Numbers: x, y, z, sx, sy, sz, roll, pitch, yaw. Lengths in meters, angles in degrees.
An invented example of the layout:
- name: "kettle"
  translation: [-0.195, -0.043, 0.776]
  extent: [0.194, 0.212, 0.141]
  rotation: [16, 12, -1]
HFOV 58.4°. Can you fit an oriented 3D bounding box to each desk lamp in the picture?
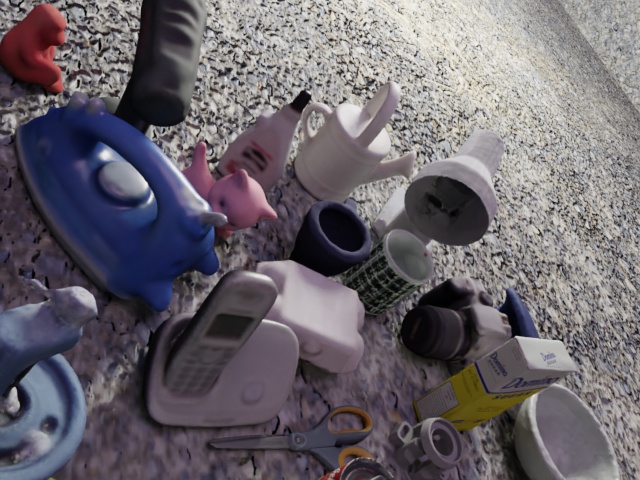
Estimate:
- name: "desk lamp"
  translation: [0.175, -0.060, 0.837]
  extent: [0.118, 0.213, 0.203]
  rotation: [41, 39, -5]

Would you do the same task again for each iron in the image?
- name: "iron"
  translation: [-0.201, -0.061, 0.570]
  extent: [0.258, 0.141, 0.119]
  rotation: [46, 39, 1]

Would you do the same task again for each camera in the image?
- name: "camera"
  translation: [0.182, 0.112, 0.782]
  extent: [0.137, 0.100, 0.143]
  rotation: [15, 48, -32]

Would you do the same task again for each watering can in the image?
- name: "watering can"
  translation: [0.060, -0.146, 0.827]
  extent: [0.173, 0.193, 0.101]
  rotation: [16, 47, -30]

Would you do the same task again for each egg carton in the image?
- name: "egg carton"
  translation: [-0.016, 0.090, 0.655]
  extent: [0.151, 0.069, 0.107]
  rotation: [26, 43, -21]

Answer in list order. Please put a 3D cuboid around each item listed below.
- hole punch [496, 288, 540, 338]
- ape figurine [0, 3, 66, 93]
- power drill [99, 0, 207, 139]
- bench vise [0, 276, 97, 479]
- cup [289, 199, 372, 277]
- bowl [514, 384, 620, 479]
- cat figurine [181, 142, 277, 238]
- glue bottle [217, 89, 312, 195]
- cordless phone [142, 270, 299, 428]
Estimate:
- name: "hole punch"
  translation: [0.301, 0.138, 0.870]
  extent: [0.101, 0.091, 0.108]
  rotation: [19, 46, -28]
- name: "ape figurine"
  translation: [-0.317, -0.225, 0.651]
  extent: [0.076, 0.092, 0.077]
  rotation: [22, 44, -25]
- name: "power drill"
  translation: [-0.190, -0.191, 0.639]
  extent: [0.076, 0.208, 0.229]
  rotation: [15, 47, -31]
- name: "bench vise"
  translation: [-0.217, 0.117, 0.340]
  extent: [0.121, 0.219, 0.208]
  rotation: [41, 39, -4]
- name: "cup"
  translation: [0.007, 0.003, 0.730]
  extent: [0.092, 0.094, 0.118]
  rotation: [36, 40, -11]
- name: "bowl"
  translation: [0.316, 0.284, 0.770]
  extent: [0.168, 0.074, 0.167]
  rotation: [23, 44, -24]
- name: "cat figurine"
  translation: [-0.113, -0.054, 0.658]
  extent: [0.067, 0.117, 0.127]
  rotation: [-25, 74, -49]
- name: "glue bottle"
  translation: [-0.061, -0.127, 0.722]
  extent: [0.078, 0.172, 0.037]
  rotation: [37, 40, -9]
- name: "cordless phone"
  translation: [-0.066, 0.095, 0.516]
  extent: [0.148, 0.184, 0.094]
  rotation: [10, 51, -35]
